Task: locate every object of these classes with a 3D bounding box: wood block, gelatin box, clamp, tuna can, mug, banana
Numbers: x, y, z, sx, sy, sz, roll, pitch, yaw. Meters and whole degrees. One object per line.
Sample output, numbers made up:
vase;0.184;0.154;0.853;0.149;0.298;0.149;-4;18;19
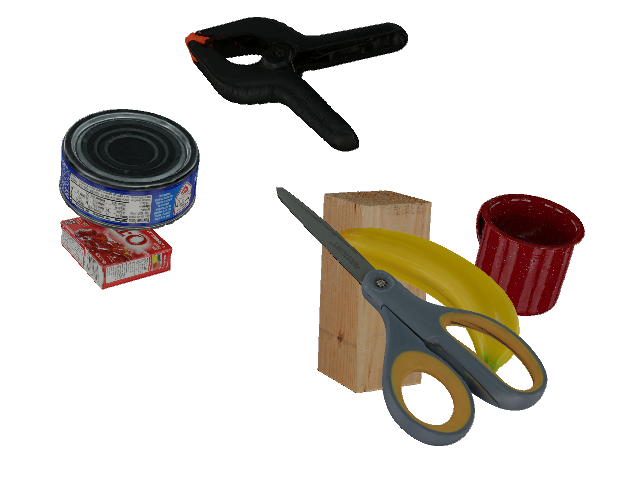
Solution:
wood block;0.058;0.053;1.190;0.090;0.206;0.091;-4;13;-30
gelatin box;-0.194;0.004;1.008;0.073;0.030;0.089;-16;39;-34
clamp;-0.019;-0.140;0.827;0.172;0.120;0.039;25;-32;20
tuna can;-0.119;-0.046;0.666;0.086;0.034;0.086;8;39;-6
mug;0.180;0.009;0.986;0.093;0.081;0.117;-11;37;-28
banana;0.087;0.034;0.784;0.069;0.037;0.198;-12;35;-27

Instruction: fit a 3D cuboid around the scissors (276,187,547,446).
scissors;0.028;0.042;0.593;0.202;0.016;0.096;31;52;21
